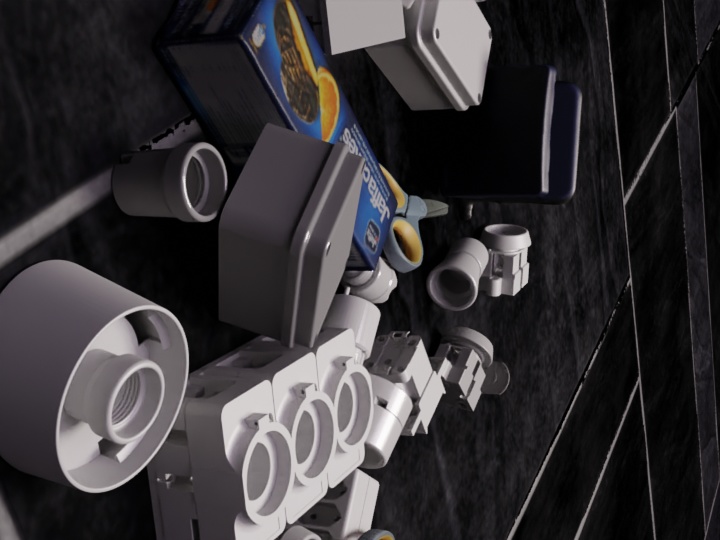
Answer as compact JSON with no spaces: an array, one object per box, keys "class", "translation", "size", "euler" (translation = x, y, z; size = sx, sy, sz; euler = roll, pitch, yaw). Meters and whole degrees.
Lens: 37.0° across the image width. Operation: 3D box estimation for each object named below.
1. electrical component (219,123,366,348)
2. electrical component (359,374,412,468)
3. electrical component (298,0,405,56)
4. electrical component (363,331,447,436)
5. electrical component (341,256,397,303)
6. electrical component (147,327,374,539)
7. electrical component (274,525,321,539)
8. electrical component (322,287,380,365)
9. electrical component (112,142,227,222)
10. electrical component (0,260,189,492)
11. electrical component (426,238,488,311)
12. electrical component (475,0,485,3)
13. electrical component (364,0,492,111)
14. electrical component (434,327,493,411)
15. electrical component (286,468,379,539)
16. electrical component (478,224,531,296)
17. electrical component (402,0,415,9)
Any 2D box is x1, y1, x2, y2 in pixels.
[{"class":"electrical component","translation":[-0.039,-0.016,0.606],"size":[0.113,0.057,0.078],"euler":[101,9,-56]},{"class":"electrical component","translation":[0.003,0.106,0.748],"size":[0.047,0.055,0.055],"euler":[-66,146,-31]},{"class":"electrical component","translation":[-0.030,-0.229,0.658],"size":[0.105,0.060,0.186],"euler":[-32,120,-59]},{"class":"electrical component","translation":[0.031,0.085,0.815],"size":[0.081,0.042,0.063],"euler":[-59,140,-45]},{"class":"electrical component","translation":[0.000,0.000,0.757],"size":[0.061,0.035,0.035],"euler":[39,57,-54]},{"class":"electrical component","translation":[-0.053,0.095,0.627],"size":[0.150,0.062,0.089],"euler":[-28,116,-60]},{"class":"electrical component","translation":[-0.054,0.173,0.636],"size":[0.048,0.055,0.066],"euler":[43,54,-56]},{"class":"electrical component","translation":[-0.013,0.053,0.728],"size":[0.040,0.040,0.078],"euler":[51,47,-52]},{"class":"electrical component","translation":[-0.098,-0.045,0.549],"size":[0.040,0.046,0.040],"euler":[-6,97,-63]},{"class":"electrical component","translation":[-0.128,0.051,0.502],"size":[0.099,0.064,0.099],"euler":[-41,140,-48]},{"class":"electrical component","translation":[0.087,0.000,0.922],"size":[0.065,0.044,0.044],"euler":[-55,138,-55]},{"class":"electrical component","translation":[0.080,-0.260,0.889],"size":[0.077,0.044,0.079],"euler":[-28,116,-60]},{"class":"electrical component","translation":[0.055,-0.180,0.830],"size":[0.113,0.057,0.078],"euler":[41,55,-57]},{"class":"electrical component","translation":[0.084,0.083,0.917],"size":[0.055,0.048,0.066],"euler":[-62,144,-28]},{"class":"electrical component","translation":[-0.015,0.180,0.722],"size":[0.075,0.047,0.083],"euler":[46,52,-55]},{"class":"electrical component","translation":[0.136,-0.011,1.012],"size":[0.066,0.048,0.055],"euler":[-32,127,-59]},{"class":"electrical component","translation":[0.034,-0.220,0.726],"size":[0.047,0.083,0.075],"euler":[22,29,-20]}]
